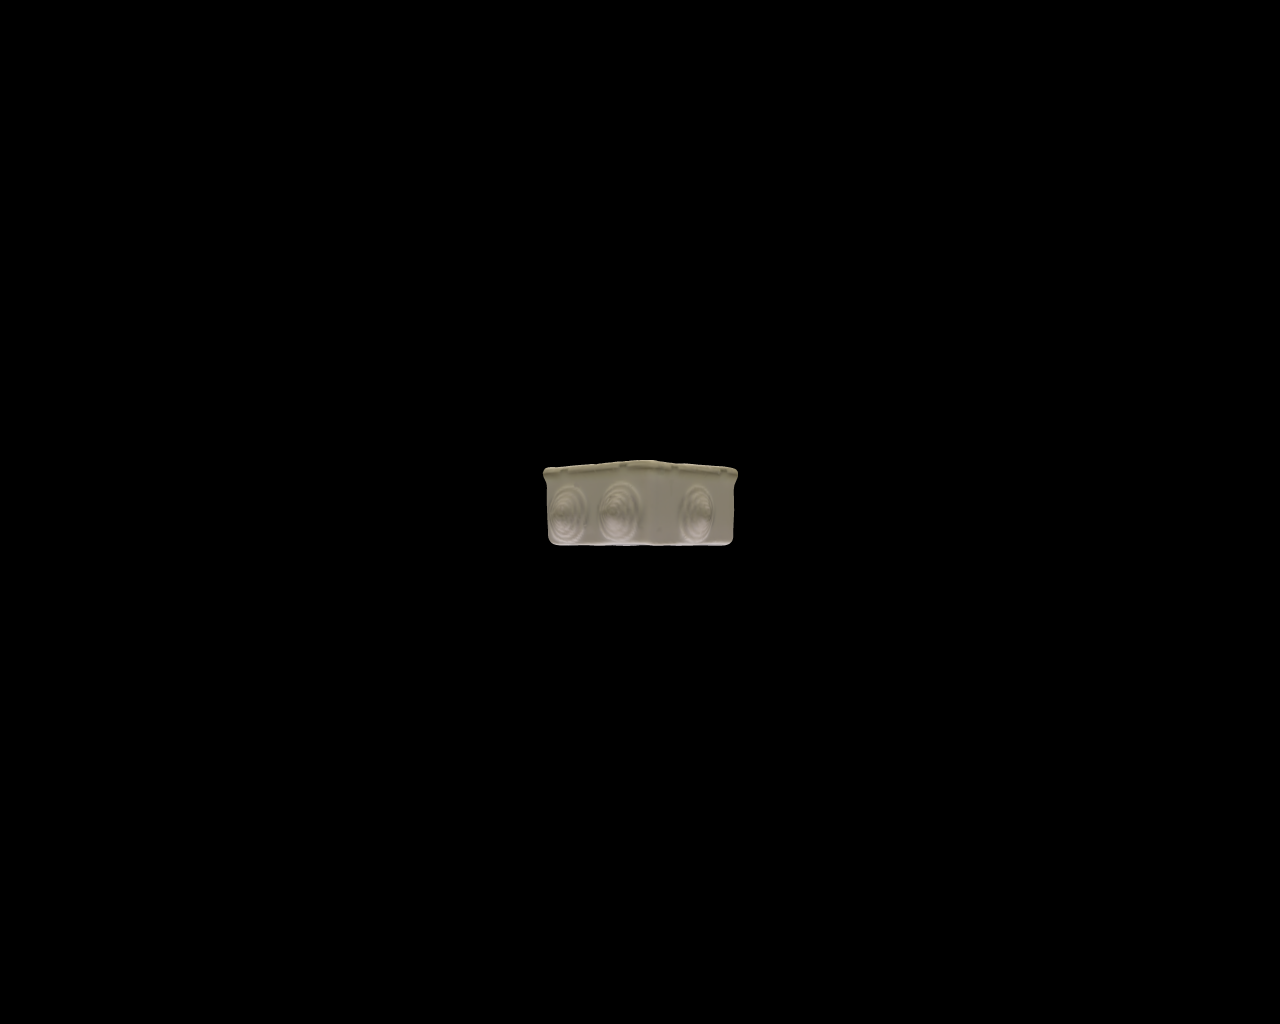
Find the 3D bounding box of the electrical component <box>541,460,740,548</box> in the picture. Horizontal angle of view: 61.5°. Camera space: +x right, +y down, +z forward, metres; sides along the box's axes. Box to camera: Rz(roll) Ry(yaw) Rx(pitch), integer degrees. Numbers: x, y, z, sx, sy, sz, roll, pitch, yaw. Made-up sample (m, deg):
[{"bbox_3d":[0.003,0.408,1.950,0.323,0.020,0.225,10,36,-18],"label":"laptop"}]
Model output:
[{"bbox_3d":[0.001,-0.003,0.650,0.099,0.048,0.100,-2,-2,40],"label":"electrical component"}]
